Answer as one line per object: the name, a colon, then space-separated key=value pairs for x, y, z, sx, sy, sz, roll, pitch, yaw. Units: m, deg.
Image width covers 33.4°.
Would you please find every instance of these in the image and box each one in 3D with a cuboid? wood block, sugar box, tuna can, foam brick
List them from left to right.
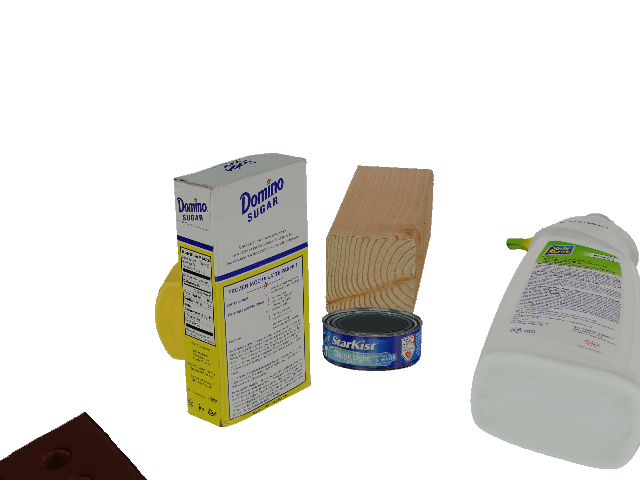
foam brick: x=-0.108 y=0.130 z=0.497 sx=0.052 sy=0.051 sz=0.078 roll=-28 pitch=42 yaw=-28
sugar box: x=-0.052 y=0.033 z=0.746 sx=0.048 sy=0.176 sz=0.093 roll=13 pitch=23 yaw=40
tuna can: x=0.044 y=0.084 z=0.912 sx=0.086 sy=0.034 sz=0.086 roll=0 pitch=11 yaw=0
wood block: x=0.068 y=-0.003 z=1.149 sx=0.091 sy=0.090 sz=0.206 roll=4 pitch=24 yaw=9

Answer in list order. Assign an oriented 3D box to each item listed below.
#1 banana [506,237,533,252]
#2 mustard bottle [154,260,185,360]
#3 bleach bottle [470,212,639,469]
banana: x=0.218 y=0.047 z=1.004 sx=0.070 sy=0.037 sz=0.197 roll=-25 pitch=24 yaw=18
mustard bottle: x=-0.113 y=0.034 z=1.105 sx=0.058 sy=0.096 sz=0.191 roll=5 pitch=31 yaw=11
bleach bottle: x=0.174 y=0.045 z=0.706 sx=0.103 sy=0.068 sz=0.250 roll=13 pitch=29 yaw=17
